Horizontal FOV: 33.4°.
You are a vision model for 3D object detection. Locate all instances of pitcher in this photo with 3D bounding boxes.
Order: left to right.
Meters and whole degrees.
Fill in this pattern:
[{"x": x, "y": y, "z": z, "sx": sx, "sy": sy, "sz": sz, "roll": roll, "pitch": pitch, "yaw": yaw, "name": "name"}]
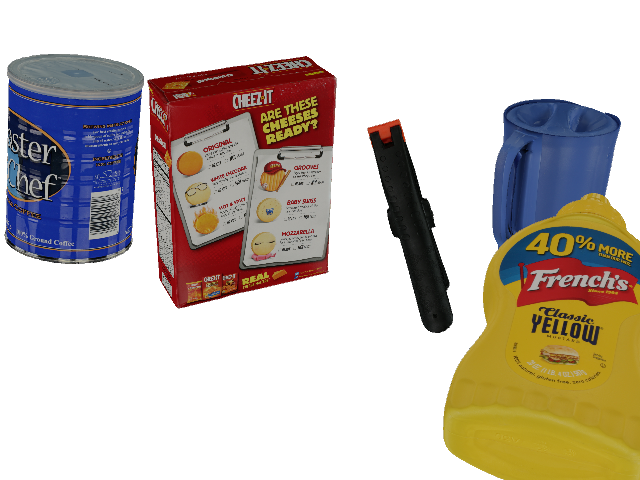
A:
[{"x": 0.268, "y": -0.037, "z": 1.277, "sx": 0.149, "sy": 0.243, "sz": 0.145, "roll": 1, "pitch": 25, "yaw": 0, "name": "pitcher"}]

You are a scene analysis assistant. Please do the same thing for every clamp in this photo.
[{"x": 0.076, "y": -0.010, "z": 0.867, "sx": 0.039, "sy": 0.171, "sz": 0.120, "roll": -20, "pitch": 20, "yaw": 4, "name": "clamp"}]

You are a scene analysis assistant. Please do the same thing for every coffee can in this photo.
[{"x": -0.195, "y": -0.066, "z": 0.843, "sx": 0.102, "sy": 0.140, "sz": 0.103, "roll": 7, "pitch": 23, "yaw": -3, "name": "coffee can"}]

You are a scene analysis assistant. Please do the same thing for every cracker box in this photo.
[{"x": -0.074, "y": -0.056, "z": 1.014, "sx": 0.164, "sy": 0.214, "sz": 0.072, "roll": -13, "pitch": 33, "yaw": -23, "name": "cracker box"}]

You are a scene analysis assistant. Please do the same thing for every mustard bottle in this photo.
[{"x": 0.131, "y": 0.040, "z": 0.561, "sx": 0.096, "sy": 0.058, "sz": 0.191, "roll": 10, "pitch": 43, "yaw": 16, "name": "mustard bottle"}]
